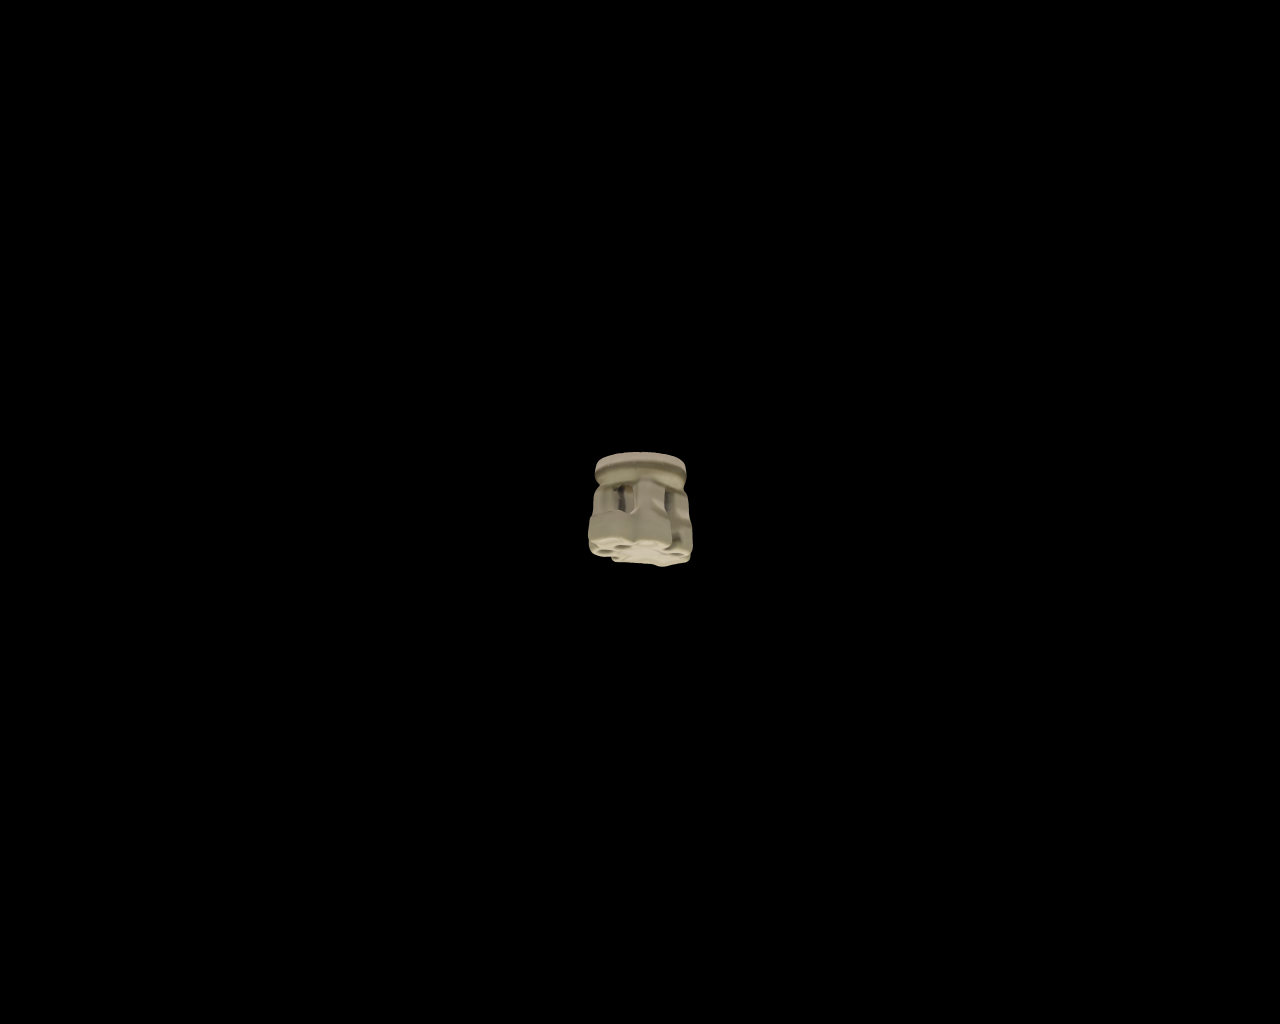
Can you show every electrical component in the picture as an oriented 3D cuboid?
[{"bbox_3d":[0.001,-0.003,0.650,0.058,0.057,0.078,-11,-19,34],"label":"electrical component"}]
